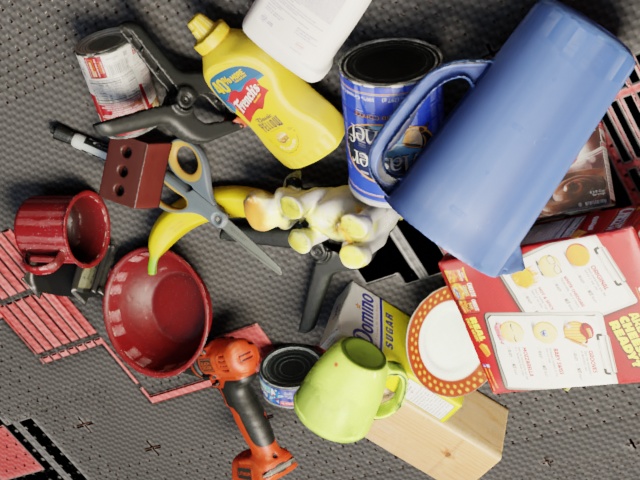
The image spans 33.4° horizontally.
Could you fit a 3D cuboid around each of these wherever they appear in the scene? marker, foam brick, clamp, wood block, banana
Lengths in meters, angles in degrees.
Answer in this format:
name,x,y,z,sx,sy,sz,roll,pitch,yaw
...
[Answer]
name,x,y,z,sx,sy,sz,roll,pitch,yaw
marker,-0.256,-0.104,1.240,0.121,0.020,0.020,24,130,-1
foam brick,-0.207,-0.079,1.196,0.053,0.051,0.078,19,104,22
clamp,-0.156,-0.139,1.117,0.171,0.120,0.039,27,175,-30
wood block,0.117,0.210,1.314,0.206,0.090,0.091,32,128,-7
banana,-0.128,-0.026,1.238,0.198,0.037,0.069,-23,94,23
clamp,-0.008,0.002,1.229,0.164,0.036,0.210,44,123,-9

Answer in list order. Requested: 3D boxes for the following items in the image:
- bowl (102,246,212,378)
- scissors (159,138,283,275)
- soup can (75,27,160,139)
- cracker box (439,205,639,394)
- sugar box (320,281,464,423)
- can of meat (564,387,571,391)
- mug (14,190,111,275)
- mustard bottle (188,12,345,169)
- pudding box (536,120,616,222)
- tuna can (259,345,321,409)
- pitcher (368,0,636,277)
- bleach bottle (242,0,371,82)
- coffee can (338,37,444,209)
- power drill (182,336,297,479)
name,x,y,z,sx,sy,sz,roll,pitch,yaw
bowl,-0.189,0.086,1.314,0.162,0.055,0.162,3,96,29
scissors,-0.112,-0.045,1.196,0.202,0.016,0.096,26,108,19
soup can,-0.215,-0.169,1.146,0.069,0.068,0.102,-2,125,19
cracker box,0.248,0.063,1.069,0.214,0.072,0.164,-12,109,38
sugar box,0.092,0.131,1.259,0.176,0.093,0.048,34,128,-9
can of meat,0.260,0.107,1.203,0.084,0.057,0.102,22,117,5
mug,-0.315,-0.004,1.276,0.082,0.117,0.093,1,139,23
mustard bottle,-0.063,-0.160,1.101,0.191,0.058,0.096,45,147,-20
pudding box,0.232,-0.067,1.069,0.114,0.039,0.090,-10,82,22
tuna can,-0.034,0.170,1.334,0.086,0.086,0.034,5,126,14
pitcher,0.169,-0.101,0.987,0.149,0.145,0.243,22,106,-49
bleach bottle,0.030,-0.269,0.994,0.102,0.068,0.251,36,127,-7
coffee can,0.074,-0.117,1.069,0.103,0.102,0.140,4,127,15
power drill,-0.110,0.211,1.341,0.185,0.057,0.187,-14,100,61
